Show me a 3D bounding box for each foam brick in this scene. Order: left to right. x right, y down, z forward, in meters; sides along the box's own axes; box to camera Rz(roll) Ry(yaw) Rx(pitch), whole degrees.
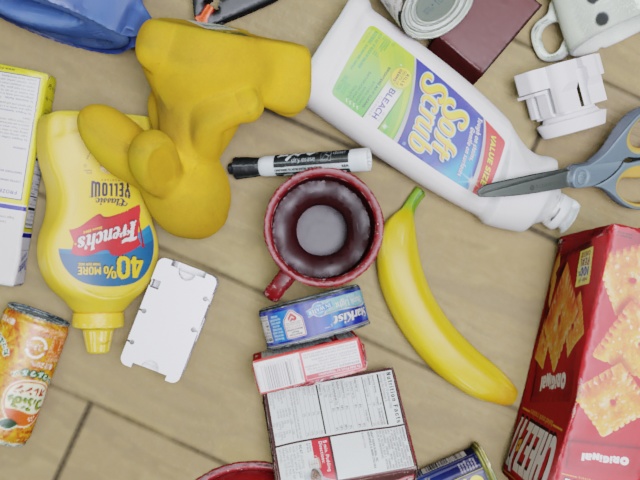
[{"bbox_3d":[0.135,-0.176,0.882,0.051,0.053,0.078,40,88,-1],"label":"foam brick"}]

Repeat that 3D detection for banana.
[{"bbox_3d":[0.095,0.057,0.883,0.069,0.037,0.198,-24,90,-1],"label":"banana"}]

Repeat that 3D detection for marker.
[{"bbox_3d":[-0.018,-0.062,0.873,0.121,0.020,0.020,-3,89,17],"label":"marker"}]

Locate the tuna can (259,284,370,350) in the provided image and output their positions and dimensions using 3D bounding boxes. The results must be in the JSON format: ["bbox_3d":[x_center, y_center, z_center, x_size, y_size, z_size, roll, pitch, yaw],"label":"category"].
[{"bbox_3d":[-0.005,0.061,0.855,0.086,0.086,0.034,-14,88,-3],"label":"tuna can"}]

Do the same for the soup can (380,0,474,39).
[{"bbox_3d":[0.071,-0.216,0.851,0.068,0.068,0.102,-27,54,-3],"label":"soup can"}]

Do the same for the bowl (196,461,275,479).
[{"bbox_3d":[-0.055,0.264,0.864,0.162,0.055,0.162,0,88,-2],"label":"bowl"}]

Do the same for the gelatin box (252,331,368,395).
[{"bbox_3d":[-0.009,0.098,0.860,0.089,0.073,0.030,-13,90,-3],"label":"gelatin box"}]

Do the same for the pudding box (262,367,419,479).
[{"bbox_3d":[0.015,0.158,0.860,0.113,0.039,0.090,-9,58,-4],"label":"pudding box"}]

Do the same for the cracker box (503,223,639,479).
[{"bbox_3d":[0.208,0.100,0.824,0.072,0.164,0.214,14,88,0],"label":"cracker box"}]

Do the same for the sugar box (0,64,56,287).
[{"bbox_3d":[-0.275,-0.055,0.867,0.093,0.048,0.176,10,92,-3],"label":"sugar box"}]

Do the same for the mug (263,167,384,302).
[{"bbox_3d":[-0.006,0.001,0.858,0.093,0.081,0.117,34,87,-1],"label":"mug"}]

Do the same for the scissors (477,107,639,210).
[{"bbox_3d":[0.215,-0.069,0.855,0.201,0.016,0.096,7,101,-30],"label":"scissors"}]

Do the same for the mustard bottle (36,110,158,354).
[{"bbox_3d":[-0.178,-0.005,0.856,0.096,0.058,0.191,0,90,-34],"label":"mustard bottle"}]

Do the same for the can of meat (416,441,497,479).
[{"bbox_3d":[0.112,0.229,0.871,0.084,0.057,0.102,-23,90,0],"label":"can of meat"}]

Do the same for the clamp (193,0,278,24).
[{"bbox_3d":[-0.034,-0.262,0.885,0.164,0.036,0.210,26,90,-4],"label":"clamp"}]

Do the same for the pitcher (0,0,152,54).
[{"bbox_3d":[-0.188,-0.282,0.836,0.145,0.149,0.243,12,83,41],"label":"pitcher"}]

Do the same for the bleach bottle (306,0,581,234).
[{"bbox_3d":[0.106,-0.091,0.875,0.251,0.068,0.102,32,90,-3],"label":"bleach bottle"}]
